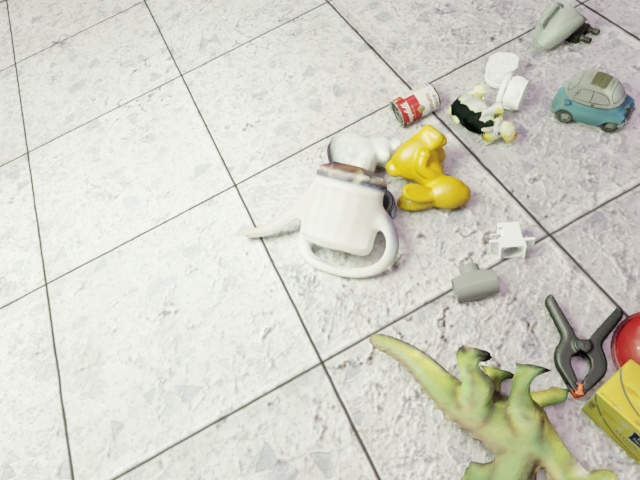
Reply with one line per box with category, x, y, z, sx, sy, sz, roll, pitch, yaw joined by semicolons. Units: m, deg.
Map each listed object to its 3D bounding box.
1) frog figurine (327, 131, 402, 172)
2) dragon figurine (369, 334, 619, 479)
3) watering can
frog figurine;0.101;-0.193;1.138;0.158;0.120;0.141;-19;35;16
dragon figurine;0.248;0.302;0.787;0.411;0.120;0.247;10;69;22
watering can;0.003;-0.053;1.056;0.349;0.104;0.224;16;94;22
